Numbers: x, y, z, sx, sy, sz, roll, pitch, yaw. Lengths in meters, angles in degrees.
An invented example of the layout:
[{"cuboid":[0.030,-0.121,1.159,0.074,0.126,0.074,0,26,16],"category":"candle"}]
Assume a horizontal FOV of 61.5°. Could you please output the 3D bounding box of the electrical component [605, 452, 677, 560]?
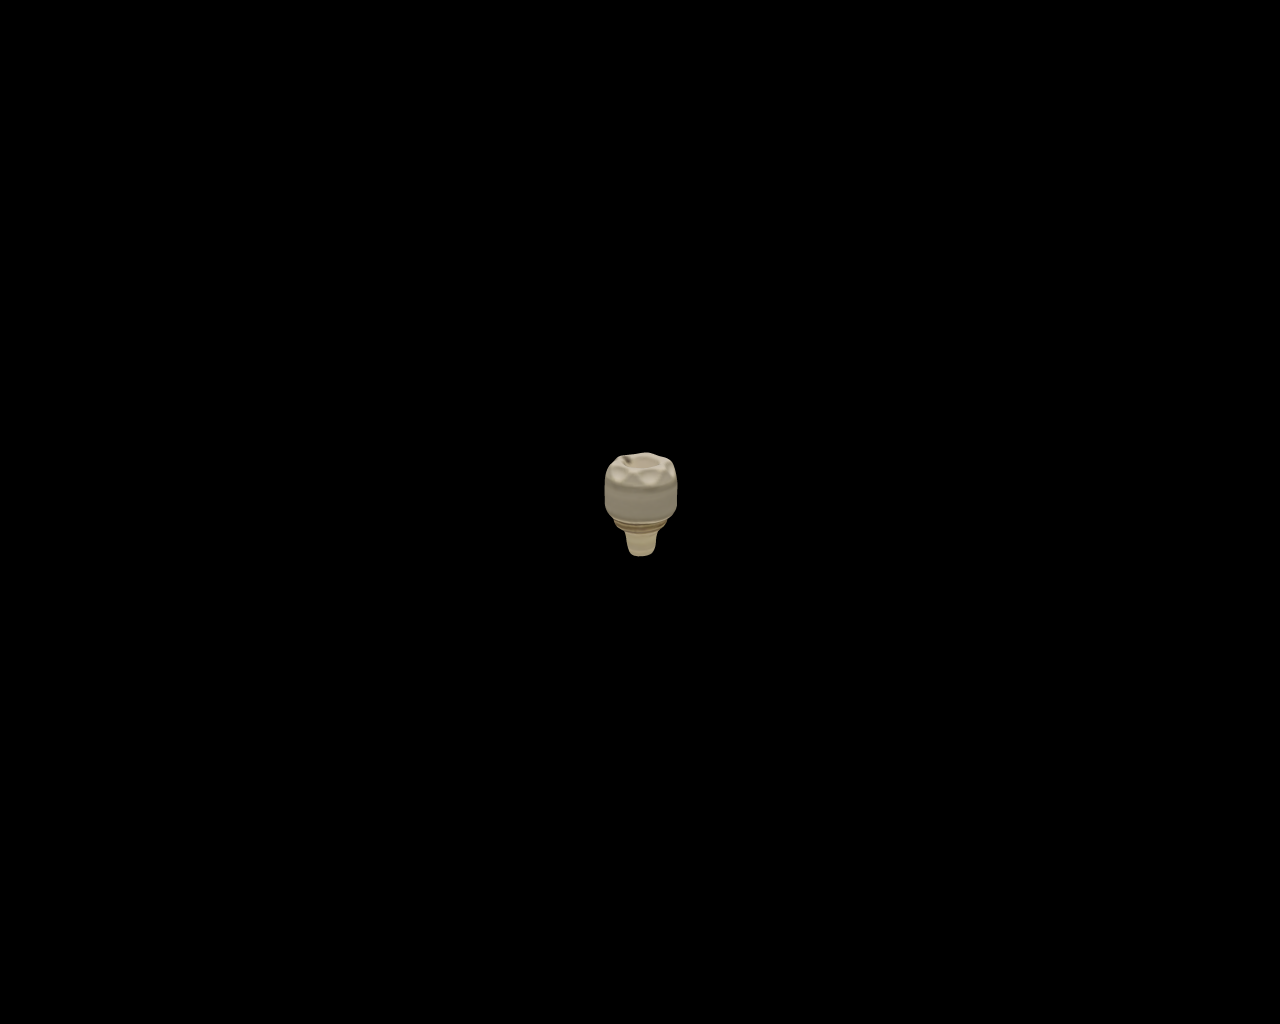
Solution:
[{"cuboid":[0.001,-0.003,0.650,0.043,0.062,0.043,0,21,0],"category":"electrical component"}]
